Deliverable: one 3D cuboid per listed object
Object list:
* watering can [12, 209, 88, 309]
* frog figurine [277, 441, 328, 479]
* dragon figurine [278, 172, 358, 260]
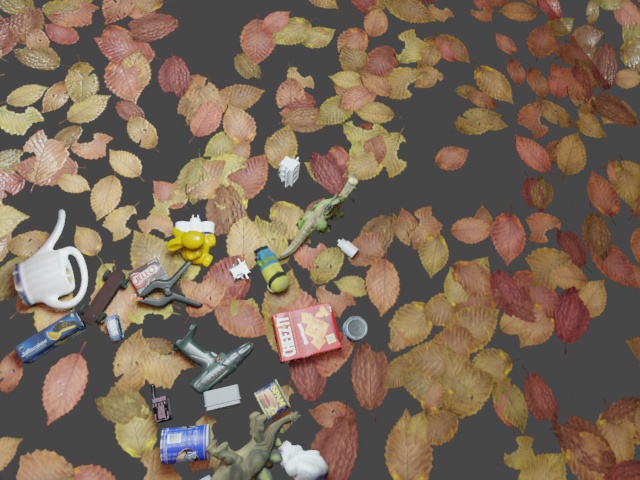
[{"bbox_3d":[-0.911,0.079,1.726,0.225,0.102,0.352,-20,72,-14],"label":"watering can"},{"bbox_3d":[-0.053,0.686,1.591,0.138,0.120,0.162,-6,55,-45],"label":"frog figurine"},{"bbox_3d":[0.006,-0.093,1.856,0.122,0.239,0.416,40,67,3],"label":"dragon figurine"}]
